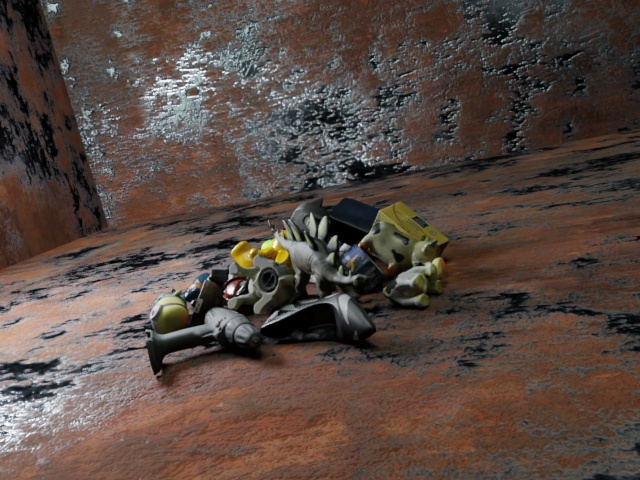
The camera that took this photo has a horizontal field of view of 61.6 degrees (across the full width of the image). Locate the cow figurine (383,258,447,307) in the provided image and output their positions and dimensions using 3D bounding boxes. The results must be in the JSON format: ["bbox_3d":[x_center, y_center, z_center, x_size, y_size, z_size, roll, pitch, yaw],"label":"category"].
[{"bbox_3d":[0.205,0.088,1.138,0.098,0.068,0.167,-11,10,36],"label":"cow figurine"}]

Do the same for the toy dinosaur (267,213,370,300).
[{"bbox_3d":[-0.021,0.038,1.273,0.105,0.198,0.472,-15,14,-28],"label":"toy dinosaur"}]

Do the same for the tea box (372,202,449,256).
[{"bbox_3d":[0.227,-0.014,1.357,0.170,0.068,0.098,41,43,24],"label":"tea box"}]

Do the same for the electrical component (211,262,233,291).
[{"bbox_3d":[-0.271,0.108,1.473,0.048,0.074,0.119,1,10,9],"label":"electrical component"}]

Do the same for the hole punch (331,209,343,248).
[{"bbox_3d":[0.090,-0.025,1.622,0.092,0.142,0.116,0,6,33],"label":"hole punch"}]

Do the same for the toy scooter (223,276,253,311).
[{"bbox_3d":[-0.198,0.127,1.333,0.135,0.075,0.184,-14,12,23],"label":"toy scooter"}]

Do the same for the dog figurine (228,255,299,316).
[{"bbox_3d":[-0.082,0.105,1.155,0.173,0.121,0.190,4,-8,36],"label":"dog figurine"}]

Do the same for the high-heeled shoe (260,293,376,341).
[{"bbox_3d":[-0.012,0.160,0.997,0.145,0.086,0.249,-21,10,-24],"label":"high-heeled shoe"}]

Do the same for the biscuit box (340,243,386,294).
[{"bbox_3d":[0.099,0.065,1.308,0.063,0.059,0.203,-42,11,3],"label":"biscuit box"}]

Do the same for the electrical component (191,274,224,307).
[{"bbox_3d":[-0.283,0.137,1.343,0.102,0.045,0.078,-56,3,-4],"label":"electrical component"}]

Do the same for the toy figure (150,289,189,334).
[{"bbox_3d":[-0.355,0.169,1.285,0.089,0.082,0.180,-17,10,-6],"label":"toy figure"}]

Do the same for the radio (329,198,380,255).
[{"bbox_3d":[0.135,-0.029,1.476,0.230,0.073,0.131,23,38,23],"label":"radio"}]

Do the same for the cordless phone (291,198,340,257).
[{"bbox_3d":[-0.004,-0.004,1.439,0.089,0.184,0.146,-21,-18,-25],"label":"cordless phone"}]

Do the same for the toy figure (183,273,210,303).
[{"bbox_3d":[-0.329,0.135,1.466,0.058,0.064,0.154,25,19,-3],"label":"toy figure"}]

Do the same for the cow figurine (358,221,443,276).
[{"bbox_3d":[0.199,0.024,1.255,0.195,0.127,0.085,39,10,28],"label":"cow figurine"}]

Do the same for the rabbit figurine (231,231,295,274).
[{"bbox_3d":[-0.132,0.043,1.464,0.173,0.121,0.163,-38,43,-16],"label":"rabbit figurine"}]

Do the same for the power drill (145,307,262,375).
[{"bbox_3d":[-0.236,0.193,1.061,0.207,0.085,0.232,-20,13,-17],"label":"power drill"}]
